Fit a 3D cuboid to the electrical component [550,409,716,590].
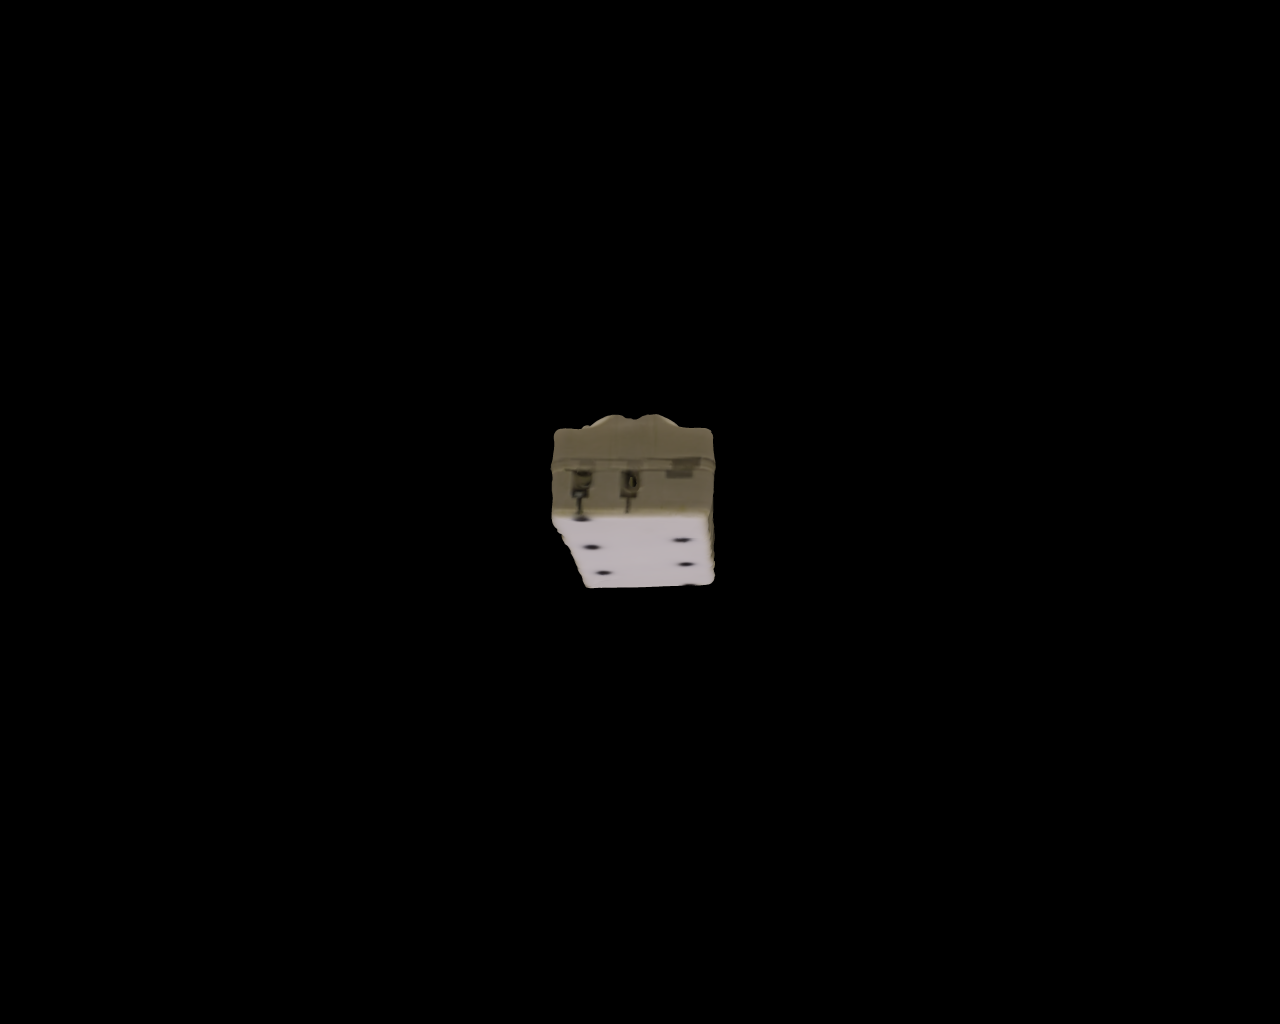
[{"bbox_3d":[0.001,-0.003,0.650,0.089,0.062,0.150,-1,-19,3],"label":"electrical component"}]
